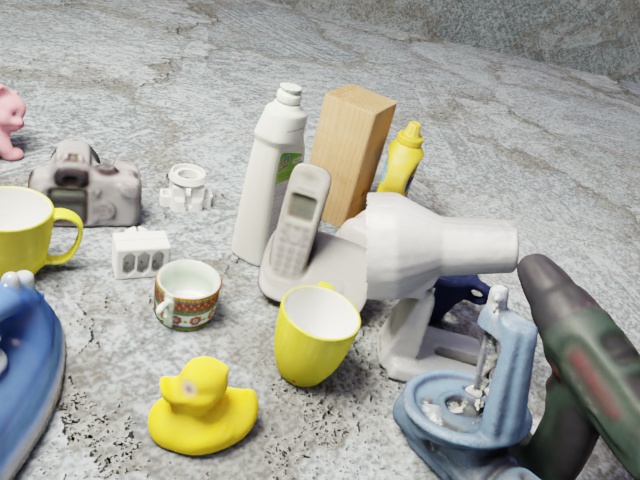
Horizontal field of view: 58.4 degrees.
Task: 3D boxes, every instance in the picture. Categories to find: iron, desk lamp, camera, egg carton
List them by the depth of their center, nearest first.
[{"bbox_3d":[-0.290,0.103,0.485,0.118,0.141,0.258,14,32,-2],"label":"iron"},{"bbox_3d":[0.127,0.056,0.667,0.203,0.213,0.118,14,32,-2],"label":"desk lamp"},{"bbox_3d":[-0.330,-0.094,0.813,0.143,0.101,0.136,1,35,-22],"label":"camera"},{"bbox_3d":[0.101,0.012,0.861,0.150,0.069,0.107,30,35,22],"label":"egg carton"}]

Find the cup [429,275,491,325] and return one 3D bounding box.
[{"bbox_3d":[0.166,0.073,0.771,0.117,0.095,0.092,28,34,20],"label":"cup"}]

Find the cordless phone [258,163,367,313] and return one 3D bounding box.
[{"bbox_3d":[0.007,0.003,0.726,0.147,0.185,0.094,16,32,1],"label":"cordless phone"}]

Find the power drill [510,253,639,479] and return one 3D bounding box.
[{"bbox_3d":[0.234,0.156,0.563,0.076,0.208,0.229,-2,36,-25],"label":"power drill"}]

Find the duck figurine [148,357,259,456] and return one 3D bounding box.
[{"bbox_3d":[-0.107,0.149,0.545,0.105,0.086,0.077,2,34,-20],"label":"duck figurine"}]

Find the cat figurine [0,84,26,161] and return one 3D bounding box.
[{"bbox_3d":[-0.493,-0.179,0.857,0.067,0.118,0.128,26,34,17],"label":"cat figurine"}]

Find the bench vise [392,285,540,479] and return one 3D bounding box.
[{"bbox_3d":[0.166,0.162,0.514,0.122,0.220,0.206,-20,46,-42],"label":"bench vise"}]
